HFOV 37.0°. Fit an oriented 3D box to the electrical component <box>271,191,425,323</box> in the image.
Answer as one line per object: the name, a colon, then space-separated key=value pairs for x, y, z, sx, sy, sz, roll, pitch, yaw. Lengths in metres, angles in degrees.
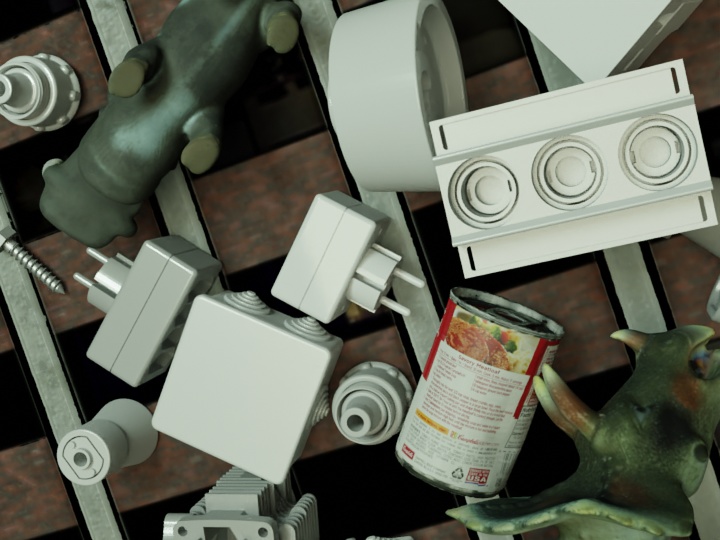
electrical component: x=0.000 y=0.000 z=0.629 sx=0.077 sy=0.047 sz=0.065 roll=28 pitch=102 yaw=8

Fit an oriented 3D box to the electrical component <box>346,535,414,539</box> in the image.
electrical component: x=0.007 y=0.211 z=0.628 sx=0.048 sy=0.100 sz=0.099 roll=-14 pitch=94 yaw=26

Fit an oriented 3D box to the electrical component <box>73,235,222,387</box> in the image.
electrical component: x=-0.141 y=0.014 z=0.662 sx=0.076 sy=0.047 sz=0.083 roll=31 pitch=102 yaw=7

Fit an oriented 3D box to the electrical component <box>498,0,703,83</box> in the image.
electrical component: x=0.149 y=-0.197 z=0.533 sx=0.105 sy=0.060 sz=0.186 roll=48 pitch=126 yaw=13

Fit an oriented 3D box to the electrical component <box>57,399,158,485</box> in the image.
electrical component: x=-0.159 y=0.108 z=0.668 sx=0.044 sy=0.065 sz=0.044 roll=1 pitch=97 yaw=12

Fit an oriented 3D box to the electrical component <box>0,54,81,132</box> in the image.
electrical component: x=-0.203 y=-0.109 z=0.654 sx=0.048 sy=0.062 sz=0.048 roll=2 pitch=97 yaw=13

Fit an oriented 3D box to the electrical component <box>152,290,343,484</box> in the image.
electrical component: x=-0.066 y=0.067 z=0.651 sx=0.100 sy=0.048 sz=0.099 roll=23 pitch=101 yaw=9

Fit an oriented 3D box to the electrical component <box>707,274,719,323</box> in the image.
electrical component: x=0.234 y=-0.007 z=0.573 sx=0.059 sy=0.054 sz=0.095 roll=23 pitch=101 yaw=9

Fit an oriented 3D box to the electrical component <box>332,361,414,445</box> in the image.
electrical component: x=0.004 y=0.082 z=0.630 sx=0.048 sy=0.062 sz=0.048 roll=2 pitch=97 yaw=12

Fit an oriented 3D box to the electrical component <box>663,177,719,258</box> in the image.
electrical component: x=0.181 y=-0.035 z=0.585 sx=0.055 sy=0.045 sz=0.045 roll=21 pitch=101 yaw=10

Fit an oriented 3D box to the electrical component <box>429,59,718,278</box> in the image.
electrical component: x=0.104 y=-0.048 z=0.529 sx=0.121 sy=0.063 sz=0.078 roll=-12 pitch=94 yaw=14

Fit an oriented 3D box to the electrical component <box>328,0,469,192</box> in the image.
electrical component: x=0.017 y=-0.093 z=0.586 sx=0.060 sy=0.108 sz=0.108 roll=-6 pitch=95 yaw=19
